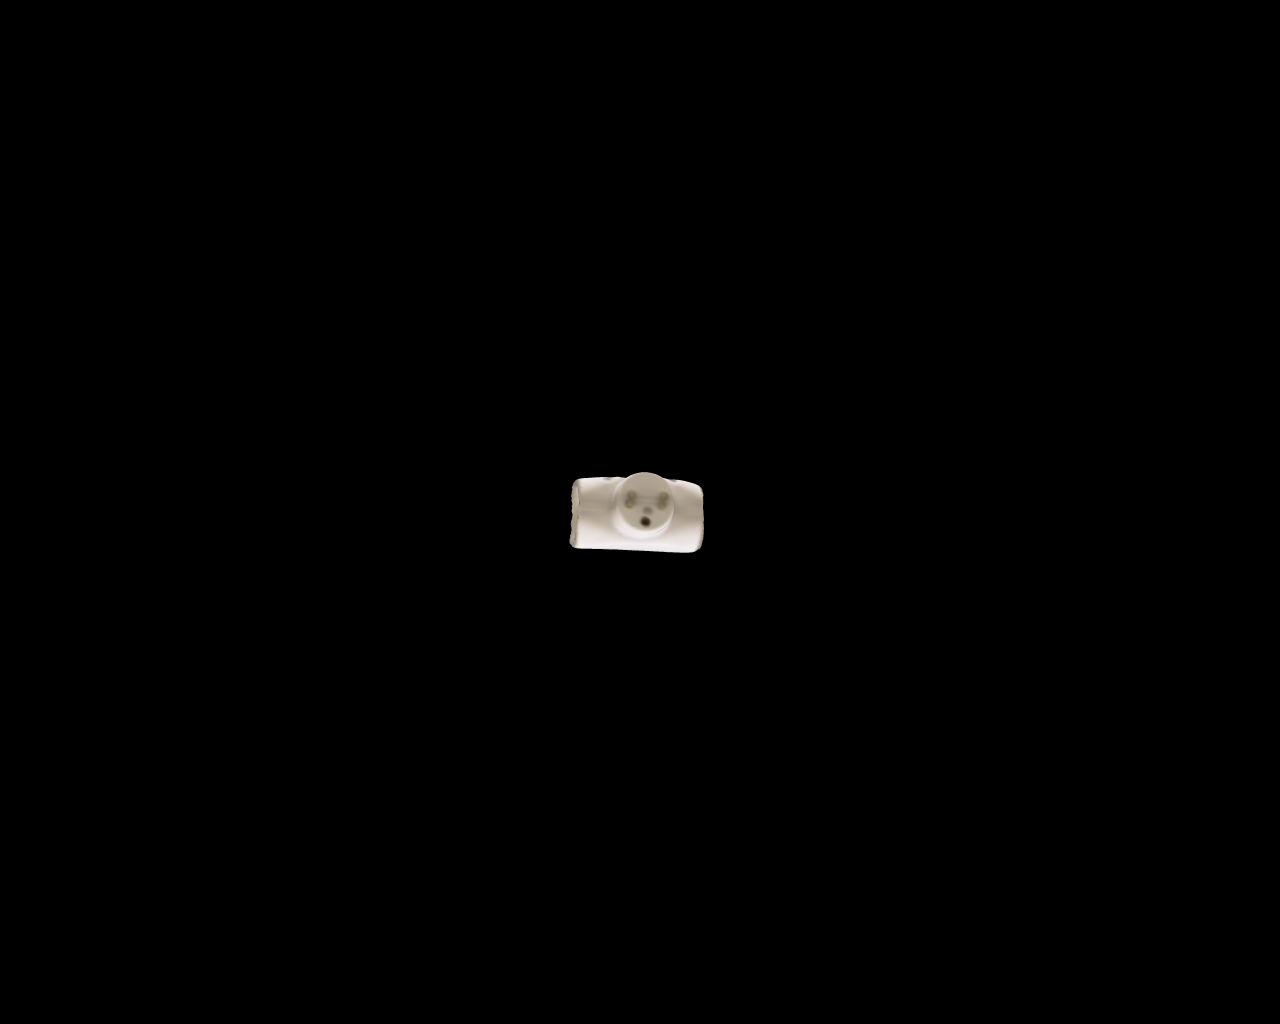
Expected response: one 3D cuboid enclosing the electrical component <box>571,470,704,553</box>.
[{"bbox_3d":[0.001,-0.003,0.650,0.077,0.044,0.079,3,-15,-9],"label":"electrical component"}]
